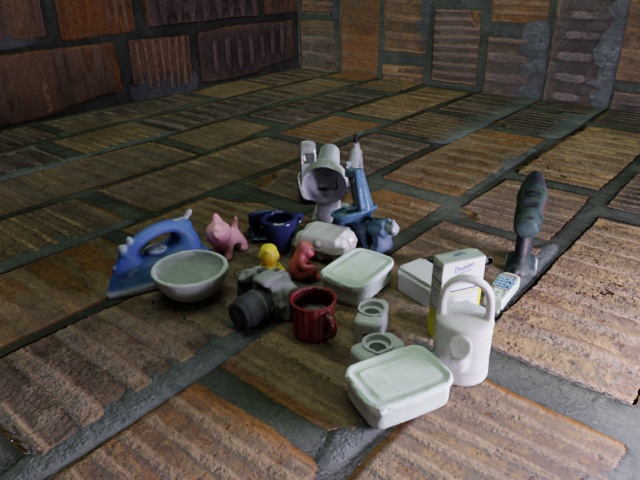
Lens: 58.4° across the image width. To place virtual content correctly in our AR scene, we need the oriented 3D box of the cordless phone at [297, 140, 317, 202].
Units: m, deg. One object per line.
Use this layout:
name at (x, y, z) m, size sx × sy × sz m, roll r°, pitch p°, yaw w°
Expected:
cordless phone at (0.001, -0.215, 1.748) m, size 0.148 × 0.185 × 0.094 m, roll -9°, pitch 27°, yaw -16°

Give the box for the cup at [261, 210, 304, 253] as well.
cup at (-0.091, -0.020, 1.457) m, size 0.118 × 0.095 × 0.091 m, roll -19°, pitch 32°, yaw -33°

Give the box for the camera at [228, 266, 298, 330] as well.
camera at (-0.130, 0.115, 1.177) m, size 0.142 × 0.101 × 0.137 m, roll 21°, pitch 34°, yaw 37°

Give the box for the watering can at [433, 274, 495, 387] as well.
watering can at (0.250, 0.152, 0.989) m, size 0.101 × 0.194 × 0.172 m, roll -3°, pitch 26°, yaw -4°

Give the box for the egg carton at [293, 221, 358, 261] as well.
egg carton at (0.013, 0.005, 1.433) m, size 0.150 × 0.069 × 0.107 m, roll 11°, pitch 28°, yaw 22°

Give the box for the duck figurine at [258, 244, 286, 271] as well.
duck figurine at (-0.118, 0.052, 1.321) m, size 0.077 × 0.086 × 0.104 m, roll 0°, pitch 26°, yaw 2°

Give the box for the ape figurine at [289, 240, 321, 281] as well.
ape figurine at (-0.035, 0.045, 1.328) m, size 0.076 × 0.092 × 0.078 m, roll 1°, pitch 26°, yaw 3°

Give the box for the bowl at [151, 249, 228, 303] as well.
bowl at (-0.283, 0.090, 1.262) m, size 0.167 × 0.075 × 0.167 m, roll 0°, pitch 26°, yaw 0°

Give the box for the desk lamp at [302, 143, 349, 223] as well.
desk lamp at (0.020, -0.145, 1.574) m, size 0.118 × 0.214 × 0.203 m, roll 2°, pitch 26°, yaw 5°

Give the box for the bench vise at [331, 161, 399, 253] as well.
bench vise at (0.118, -0.083, 1.440) m, size 0.206 × 0.220 × 0.122 m, roll 13°, pitch 30°, yaw 26°

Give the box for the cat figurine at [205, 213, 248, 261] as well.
cat figurine at (-0.238, -0.015, 1.425) m, size 0.067 × 0.118 × 0.128 m, roll 12°, pitch 29°, yaw 25°

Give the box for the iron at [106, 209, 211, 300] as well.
iron at (-0.382, 0.027, 1.316) m, size 0.118 × 0.141 × 0.259 m, roll 21°, pitch 33°, yaw 37°

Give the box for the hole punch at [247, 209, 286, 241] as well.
hole punch at (-0.142, -0.054, 1.533) m, size 0.109 × 0.091 × 0.101 m, roll -5°, pitch 26°, yaw -8°

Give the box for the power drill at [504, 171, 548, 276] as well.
power drill at (0.485, -0.034, 1.344) m, size 0.075 × 0.208 × 0.230 m, roll 9°, pitch 28°, yaw 19°

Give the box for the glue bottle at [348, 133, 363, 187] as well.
glue bottle at (0.116, -0.260, 1.851) m, size 0.037 × 0.173 × 0.078 m, roll 9°, pitch 28°, yaw 19°
